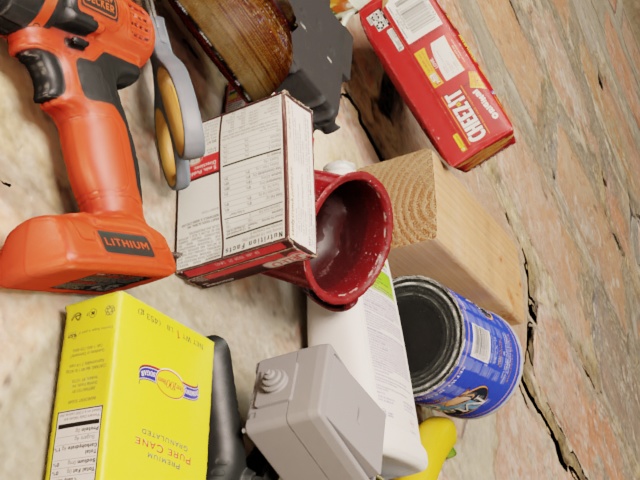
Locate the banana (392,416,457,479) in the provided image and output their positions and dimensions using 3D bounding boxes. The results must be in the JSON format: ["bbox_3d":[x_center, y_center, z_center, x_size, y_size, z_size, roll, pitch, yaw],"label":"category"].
[{"bbox_3d":[0.090,0.203,0.912,0.069,0.037,0.197,69,27,-12],"label":"banana"}]

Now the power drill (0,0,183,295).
[{"bbox_3d":[-0.143,-0.068,0.571,0.184,0.057,0.187,12,66,-61],"label":"power drill"}]

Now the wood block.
[{"bbox_3d":[0.108,0.010,0.989,0.205,0.091,0.090,38,44,-50],"label":"wood block"}]

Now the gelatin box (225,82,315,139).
[{"bbox_3d":[-0.039,-0.070,0.809,0.089,0.030,0.073,47,37,-45],"label":"gelatin box"}]

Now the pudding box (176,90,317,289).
[{"bbox_3d":[-0.049,-0.032,0.701,0.039,0.090,0.113,32,49,-53],"label":"pudding box"}]

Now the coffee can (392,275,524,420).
[{"bbox_3d":[0.104,0.096,0.921,0.140,0.103,0.103,28,53,-56],"label":"coffee can"}]

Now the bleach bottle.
[{"bbox_3d":[0.029,0.056,0.843,0.102,0.068,0.251,37,43,-54],"label":"bleach bottle"}]

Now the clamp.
[{"bbox_3d":[-0.047,0.157,0.668,0.120,0.039,0.171,37,47,-46],"label":"clamp"}]

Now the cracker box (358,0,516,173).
[{"bbox_3d":[0.115,-0.148,1.013,0.164,0.072,0.213,59,10,4],"label":"cracker box"}]

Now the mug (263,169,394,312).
[{"bbox_3d":[-0.005,0.001,0.757,0.093,0.082,0.117,-43,130,-32],"label":"mug"}]

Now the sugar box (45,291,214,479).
[{"bbox_3d":[-0.101,0.126,0.568,0.093,0.048,0.176,37,44,-52],"label":"sugar box"}]

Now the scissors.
[{"bbox_3d":[-0.107,-0.116,0.699,0.096,0.016,0.202,103,-27,-47],"label":"scissors"}]

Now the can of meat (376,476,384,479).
[{"bbox_3d":[0.046,0.230,0.792,0.083,0.058,0.102,31,50,-58],"label":"can of meat"}]
